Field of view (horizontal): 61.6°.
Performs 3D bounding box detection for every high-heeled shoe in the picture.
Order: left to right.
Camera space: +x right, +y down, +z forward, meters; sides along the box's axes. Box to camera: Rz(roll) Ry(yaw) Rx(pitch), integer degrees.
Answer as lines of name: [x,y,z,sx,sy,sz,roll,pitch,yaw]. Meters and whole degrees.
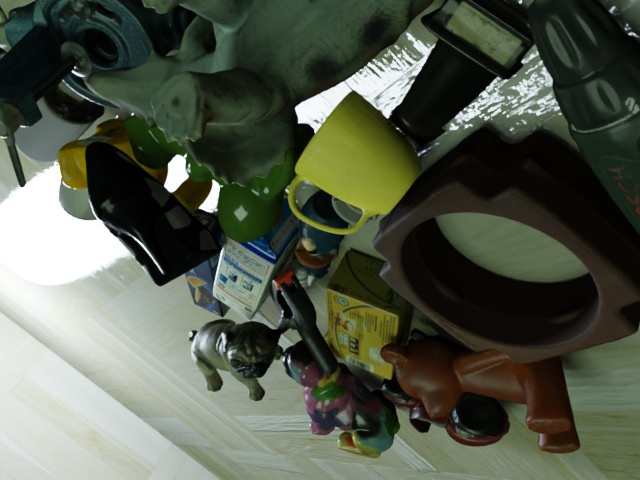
high-heeled shoe: [-0.186,-0.028,0.605,0.145,0.086,0.249,60,176,-2]

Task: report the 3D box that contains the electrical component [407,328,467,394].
electrical component: [0.157,0.161,0.716,0.102,0.045,0.078,23,115,2]

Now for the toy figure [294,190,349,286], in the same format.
toy figure: [0.001,-0.002,0.633,0.058,0.064,0.154,63,160,23]

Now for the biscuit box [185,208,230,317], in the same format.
biscuit box: [-0.171,0.039,0.831,0.063,0.059,0.202,23,145,16]

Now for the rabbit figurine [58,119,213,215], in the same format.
rabbit figurine: [-0.224,-0.065,0.701,0.162,0.122,0.173,1,119,10]

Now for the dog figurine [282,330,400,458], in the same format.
dog figurine: [0.034,0.242,0.873,0.192,0.108,0.219,16,140,27]

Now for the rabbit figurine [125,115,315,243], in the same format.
rabbit figurine: [-0.082,-0.083,0.557,0.159,0.121,0.170,-16,109,25]

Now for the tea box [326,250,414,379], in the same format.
tea box: [0.065,0.101,0.699,0.098,0.068,0.169,20,144,17]

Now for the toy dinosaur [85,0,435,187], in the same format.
toy dinosaur: [0.007,-0.163,0.350,0.405,0.192,0.131,-31,86,21]

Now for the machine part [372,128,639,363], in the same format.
machine part: [0.167,0.012,0.486,0.201,0.087,0.201,37,147,-6]

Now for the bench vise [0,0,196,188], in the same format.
bench vise: [-0.237,-0.170,0.485,0.224,0.241,0.128,10,137,7]

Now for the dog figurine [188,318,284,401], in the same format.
dog figurine: [-0.141,0.156,0.823,0.172,0.121,0.190,10,152,6]

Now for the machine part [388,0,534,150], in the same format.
machine part: [0.102,-0.128,0.413,0.084,0.039,0.138,27,145,-3]

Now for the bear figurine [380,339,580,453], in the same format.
bear figurine: [0.173,0.167,0.607,0.196,0.132,0.120,-12,140,20]

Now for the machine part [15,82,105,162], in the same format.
machine part: [-0.354,-0.163,0.722,0.243,0.079,0.079,-16,122,48]

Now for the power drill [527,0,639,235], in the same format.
power drill: [0.254,-0.075,0.308,0.207,0.086,0.231,-10,128,42]

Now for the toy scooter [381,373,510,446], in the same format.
toy scooter: [0.182,0.253,0.785,0.184,0.075,0.135,13,148,26]

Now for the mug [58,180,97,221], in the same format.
mug: [-0.338,-0.083,0.806,0.109,0.081,0.107,37,137,5]
